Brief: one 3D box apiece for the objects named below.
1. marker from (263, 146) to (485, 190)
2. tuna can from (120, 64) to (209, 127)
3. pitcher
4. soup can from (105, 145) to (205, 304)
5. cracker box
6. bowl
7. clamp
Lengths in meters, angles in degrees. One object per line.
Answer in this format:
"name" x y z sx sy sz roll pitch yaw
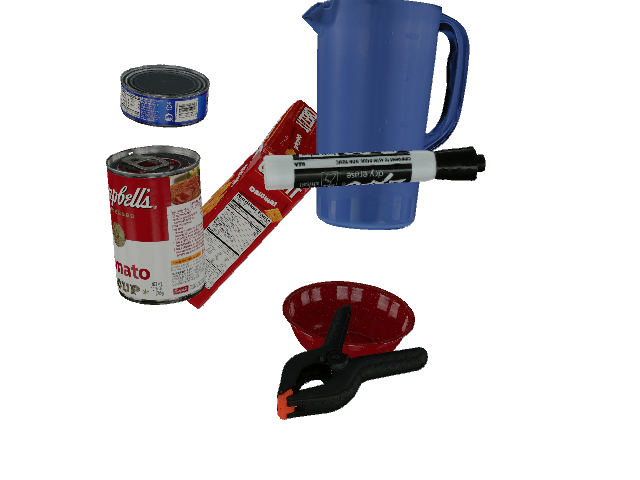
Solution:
"marker" 0.030 -0.039 0.580 0.121 0.020 0.020 -3 0 -6
"tuna can" -0.151 -0.140 1.035 0.086 0.034 0.086 5 28 -3
"pitcher" 0.066 -0.137 1.147 0.149 0.243 0.144 7 9 24
"soup can" -0.120 -0.012 0.787 0.068 0.102 0.068 -1 22 0
"cracker box" -0.082 -0.045 1.216 0.072 0.214 0.164 39 27 -9
"bowl" 0.033 0.109 1.302 0.162 0.055 0.162 4 25 -2
"clamp" 0.013 0.125 1.105 0.171 0.039 0.120 -21 35 -32
